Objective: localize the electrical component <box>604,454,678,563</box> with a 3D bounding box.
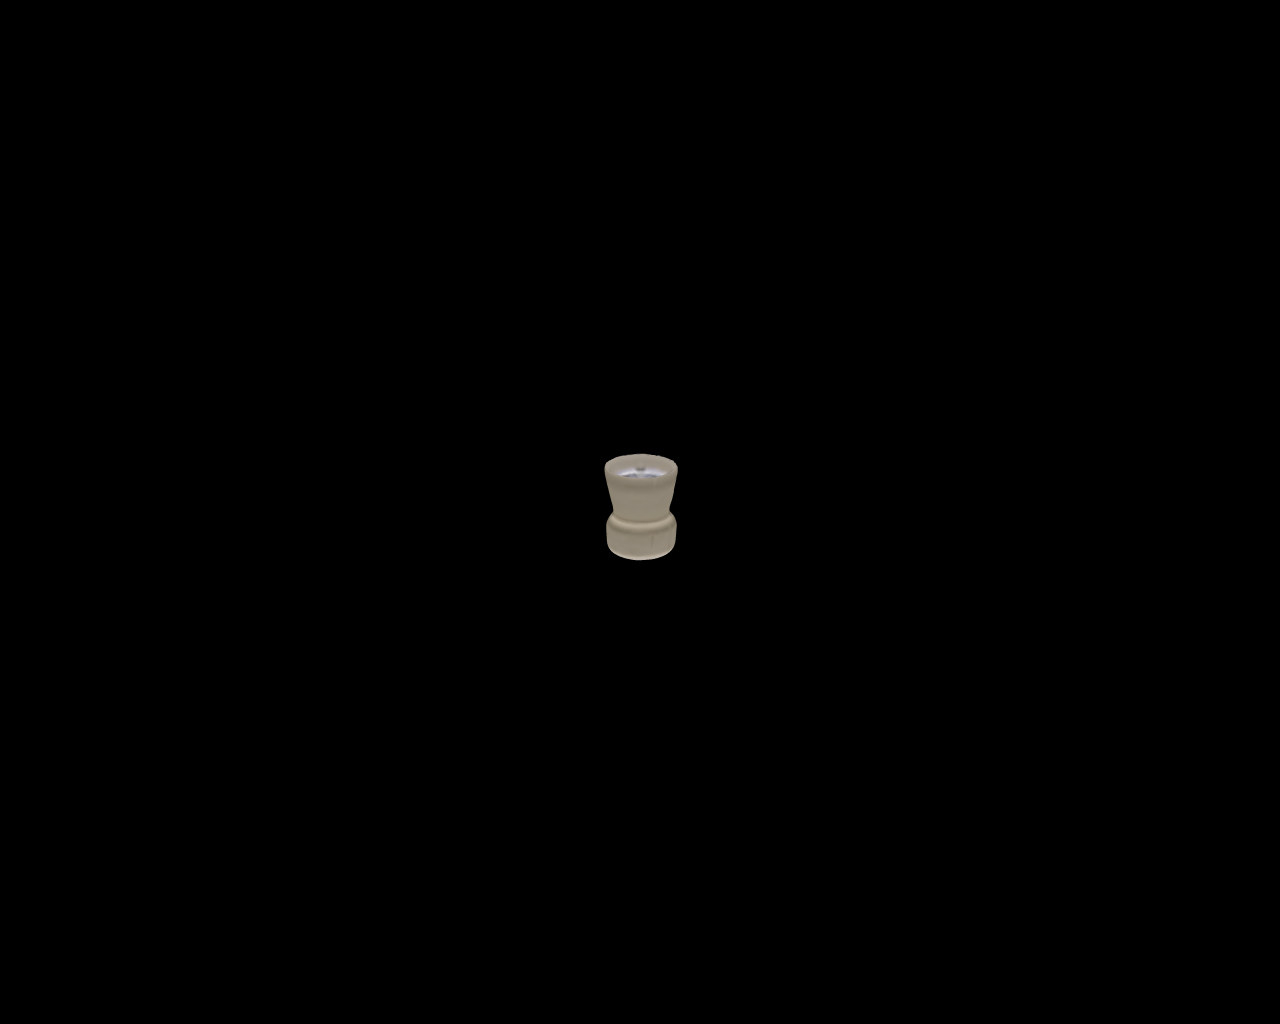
[{"bbox_3d":[0.001,-0.003,0.650,0.045,0.055,0.045,0,22,0],"label":"electrical component"}]
